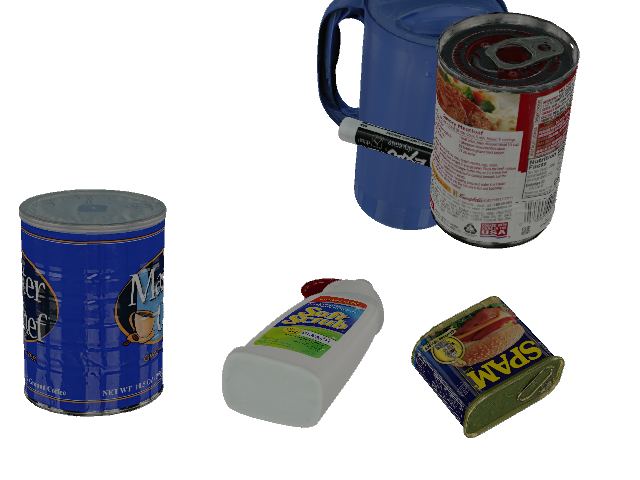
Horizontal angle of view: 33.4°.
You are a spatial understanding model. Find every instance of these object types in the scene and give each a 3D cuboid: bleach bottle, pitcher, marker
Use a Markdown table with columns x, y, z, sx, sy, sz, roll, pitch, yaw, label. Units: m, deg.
| x | y | z | sx | sy | sz | roll | pitch | yaw | label |
| --- | --- | --- | --- | --- | --- | --- | --- | --- | --- |
| -0.003 | 0.095 | 1.066 | 0.103 | 0.068 | 0.250 | 12 | 23 | 16 | bleach bottle |
| 0.086 | -0.132 | 1.044 | 0.144 | 0.243 | 0.149 | -22 | 51 | -27 | pitcher |
| 0.069 | -0.068 | 0.800 | 0.121 | 0.020 | 0.020 | 20 | 9 | 26 | marker |

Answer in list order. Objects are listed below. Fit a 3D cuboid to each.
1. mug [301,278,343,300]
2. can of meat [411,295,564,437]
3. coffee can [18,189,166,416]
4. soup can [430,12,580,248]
| x | y | z | sx | sy | sz | roll | pitch | yaw | label |
| --- | --- | --- | --- | --- | --- | --- | --- | --- | --- |
| 0.026 | 0.111 | 1.481 | 0.117 | 0.081 | 0.093 | 17 | 24 | 29 | mug |
| 0.140 | 0.105 | 0.908 | 0.102 | 0.057 | 0.084 | -25 | 53 | -20 | can of meat |
| -0.164 | 0.042 | 0.775 | 0.103 | 0.140 | 0.103 | 3 | 16 | -1 | coffee can |
| 0.091 | -0.054 | 0.544 | 0.068 | 0.102 | 0.068 | -1 | 42 | 1 | soup can |
